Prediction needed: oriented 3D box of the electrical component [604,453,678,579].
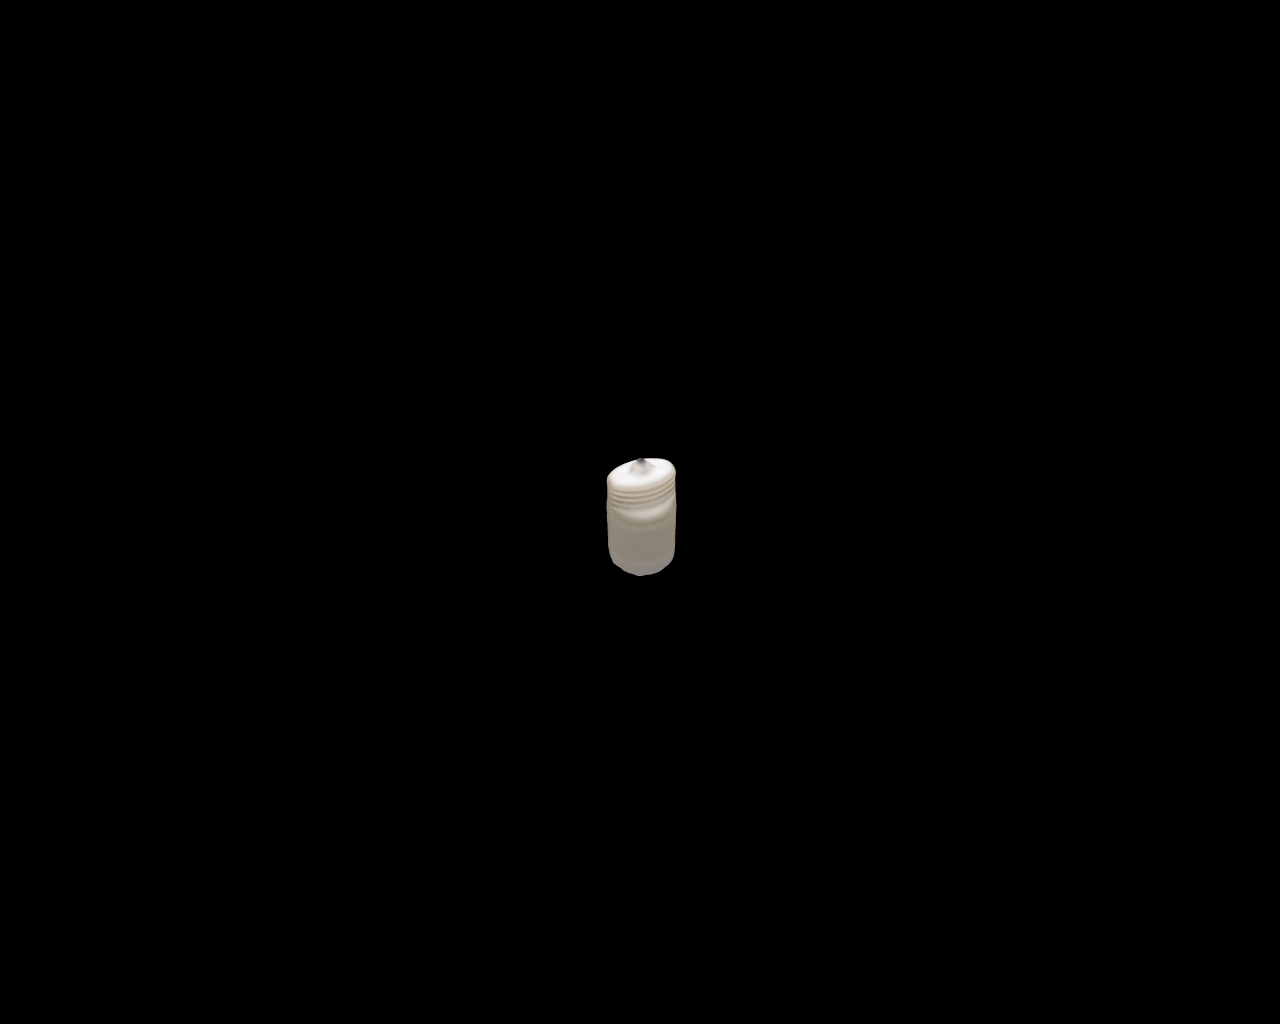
[{"bbox_3d":[0.001,-0.003,0.650,0.043,0.080,0.043,0,45,0],"label":"electrical component"}]
